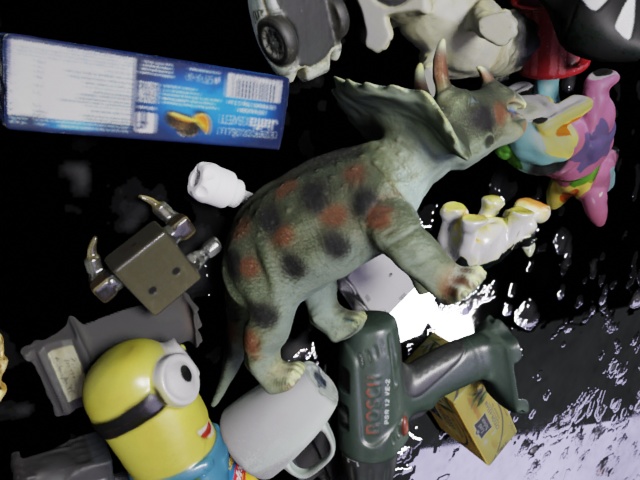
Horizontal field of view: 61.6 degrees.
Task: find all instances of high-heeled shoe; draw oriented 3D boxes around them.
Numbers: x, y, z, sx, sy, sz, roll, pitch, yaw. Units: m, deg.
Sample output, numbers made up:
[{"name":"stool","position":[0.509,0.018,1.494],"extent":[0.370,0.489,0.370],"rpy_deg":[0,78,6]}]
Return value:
[{"name":"high-heeled shoe","position":[0.302,-0.269,0.512],"extent":[0.249,0.145,0.086],"rpy_deg":[-42,155,-10]}]

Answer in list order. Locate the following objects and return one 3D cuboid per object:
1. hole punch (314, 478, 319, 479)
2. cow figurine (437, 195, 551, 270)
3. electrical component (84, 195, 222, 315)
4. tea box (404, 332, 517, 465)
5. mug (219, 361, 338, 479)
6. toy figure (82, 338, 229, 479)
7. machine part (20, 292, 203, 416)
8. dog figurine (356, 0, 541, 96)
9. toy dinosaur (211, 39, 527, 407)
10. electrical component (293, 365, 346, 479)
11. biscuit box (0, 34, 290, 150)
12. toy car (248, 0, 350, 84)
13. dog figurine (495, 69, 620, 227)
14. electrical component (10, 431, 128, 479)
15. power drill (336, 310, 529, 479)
[{"name":"hole punch","position":[0.026,0.324,0.633],"extent":[0.116,0.142,0.092],"rpy_deg":[-18,120,-44]},{"name":"cow figurine","position":[0.222,-0.003,0.678],"extent":[0.167,0.068,0.098],"rpy_deg":[-9,118,-29]},{"name":"electrical component","position":[-0.142,0.014,0.446],"extent":[0.102,0.045,0.078],"rpy_deg":[-46,136,-11]},{"name":"tea box","position":[0.190,0.214,0.721],"extent":[0.068,0.098,0.169],"rpy_deg":[-43,125,-14]},{"name":"mug","position":[-0.027,0.181,0.536],"extent":[0.107,0.081,0.109],"rpy_deg":[-44,88,13]},{"name":"toy figure","position":[-0.125,0.164,0.433],"extent":[0.089,0.082,0.180],"rpy_deg":[-21,110,-26]},{"name":"machine part","position":[-0.170,0.092,0.462],"extent":[0.139,0.039,0.084],"rpy_deg":[-25,112,-23]},{"name":"dog figurine","position":[0.130,-0.226,0.531],"extent":[0.172,0.121,0.190],"rpy_deg":[62,34,-5]},{"name":"toy dinosaur","position":[-0.004,0.001,0.460],"extent":[0.405,0.131,0.192],"rpy_deg":[-33,87,19]},{"name":"electrical component","position":[0.017,0.219,0.628],"extent":[0.134,0.058,0.114],"rpy_deg":[-33,121,-21]},{"name":"biscuit box","position":[-0.123,-0.107,0.401],"extent":[0.202,0.063,0.059],"rpy_deg":[-2,108,-35]},{"name":"toy car","position":[-0.032,-0.226,0.425],"extent":[0.073,0.056,0.201],"rpy_deg":[-35,126,-27]},{"name":"dog figurine","position":[0.304,-0.099,0.677],"extent":[0.191,0.109,0.219],"rpy_deg":[-38,127,-19]},{"name":"electrical component","position":[-0.205,0.213,0.476],"extent":[0.119,0.048,0.074],"rpy_deg":[-9,113,-33]},{"name":"power drill","position":[0.115,0.177,0.581],"extent":[0.207,0.086,0.231],"rpy_deg":[-12,101,-9]}]
